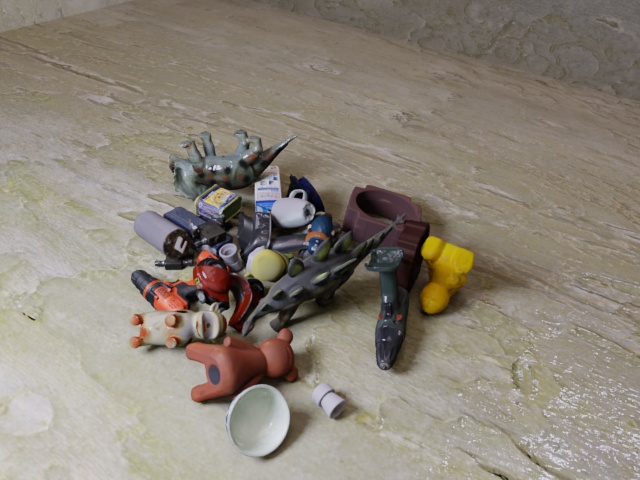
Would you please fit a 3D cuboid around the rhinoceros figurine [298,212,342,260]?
[{"bbox_3d":[0.003,-0.002,1.410,0.112,0.073,0.190,6,39,18],"label":"rhinoceros figurine"}]

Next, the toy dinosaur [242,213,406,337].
[{"bbox_3d":[0.012,0.072,1.194,0.471,0.198,0.105,-34,78,-32],"label":"toy dinosaur"}]

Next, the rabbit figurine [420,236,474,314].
[{"bbox_3d":[0.284,0.092,1.272,0.122,0.173,0.162,20,-5,16],"label":"rabbit figurine"}]

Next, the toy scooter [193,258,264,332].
[{"bbox_3d":[-0.204,0.126,1.184,0.183,0.075,0.135,28,49,-30],"label":"toy scooter"}]

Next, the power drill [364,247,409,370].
[{"bbox_3d":[0.148,0.131,1.146,0.086,0.207,0.232,-7,23,20],"label":"power drill"}]

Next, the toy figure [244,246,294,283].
[{"bbox_3d":[-0.105,0.060,1.239,0.089,0.180,0.082,7,81,17],"label":"toy figure"}]

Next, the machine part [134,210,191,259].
[{"bbox_3d":[-0.394,-0.015,1.335,0.079,0.079,0.244,-25,35,-34],"label":"machine part"}]

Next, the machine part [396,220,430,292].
[{"bbox_3d":[0.214,0.040,1.302,0.056,0.179,0.179,16,39,19],"label":"machine part"}]

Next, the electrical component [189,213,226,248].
[{"bbox_3d":[-0.275,-0.027,1.322,0.102,0.045,0.078,-21,45,-29],"label":"electrical component"}]

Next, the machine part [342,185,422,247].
[{"bbox_3d":[0.169,-0.058,1.466,0.201,0.087,0.201,17,32,2],"label":"machine part"}]

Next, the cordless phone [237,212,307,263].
[{"bbox_3d":[-0.114,-0.016,1.366,0.184,0.088,0.147,-7,37,1],"label":"cordless phone"}]

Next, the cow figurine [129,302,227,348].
[{"bbox_3d":[-0.276,0.178,1.097,0.195,0.085,0.127,-6,-1,24],"label":"cow figurine"}]

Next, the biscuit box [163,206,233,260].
[{"bbox_3d":[-0.316,-0.017,1.389,0.203,0.059,0.063,29,44,26],"label":"biscuit box"}]

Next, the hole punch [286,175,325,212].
[{"bbox_3d":[-0.035,-0.110,1.509,0.092,0.115,0.142,-3,38,-25],"label":"hole punch"}]

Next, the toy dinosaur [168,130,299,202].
[{"bbox_3d":[-0.258,-0.204,1.513,0.405,0.191,0.131,1,31,8],"label":"toy dinosaur"}]

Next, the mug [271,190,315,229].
[{"bbox_3d":[-0.060,-0.081,1.413,0.107,0.080,0.109,3,62,46],"label":"mug"}]

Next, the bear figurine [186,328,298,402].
[{"bbox_3d":[-0.144,0.240,1.053,0.132,0.120,0.196,-13,-5,39],"label":"bear figurine"}]

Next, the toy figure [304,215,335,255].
[{"bbox_3d":[-0.001,-0.005,1.298,0.064,0.057,0.154,-10,30,17],"label":"toy figure"}]

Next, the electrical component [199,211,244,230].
[{"bbox_3d":[-0.267,-0.059,1.460,0.119,0.047,0.075,4,38,-3],"label":"electrical component"}]

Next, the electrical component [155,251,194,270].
[{"bbox_3d":[-0.361,0.047,1.332,0.094,0.021,0.063,-3,38,-7],"label":"electrical component"}]
